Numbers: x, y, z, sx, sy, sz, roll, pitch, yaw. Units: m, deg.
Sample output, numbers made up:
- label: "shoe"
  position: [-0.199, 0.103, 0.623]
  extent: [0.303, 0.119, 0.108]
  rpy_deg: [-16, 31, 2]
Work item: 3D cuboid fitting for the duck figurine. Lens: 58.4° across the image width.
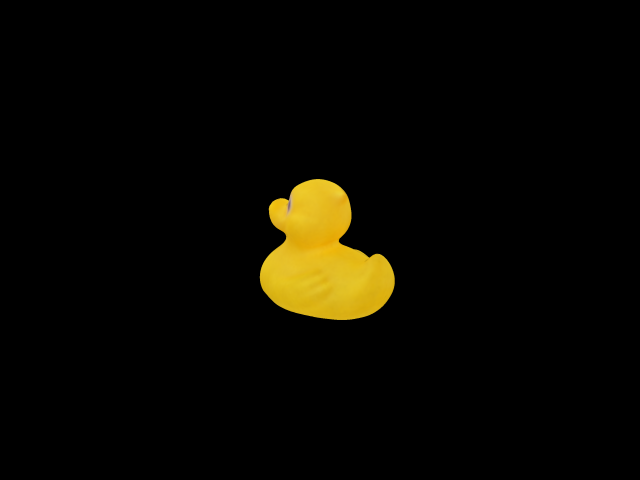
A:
- label: "duck figurine"
  position: [0.004, 0.001, 0.400]
  extent: [0.104, 0.086, 0.078]
  rpy_deg: [16, 27, 34]
